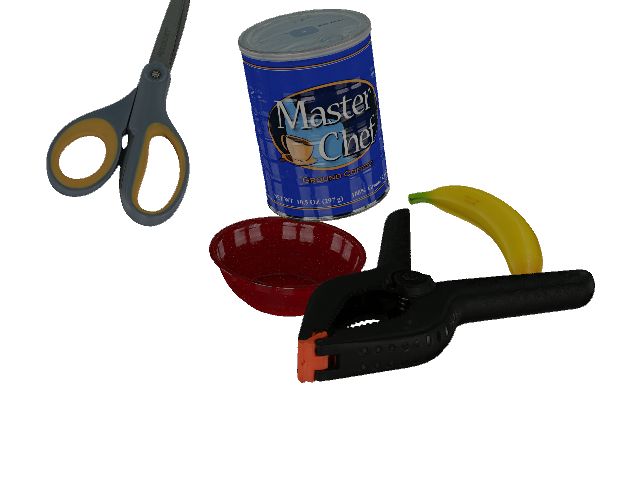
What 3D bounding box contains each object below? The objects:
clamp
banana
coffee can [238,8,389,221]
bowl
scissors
[{"bbox_3d":[0.052,0.034,0.691,0.209,0.036,0.165,-21,32,-37],"label":"clamp"},{"bbox_3d":[0.171,-0.011,1.078,0.069,0.037,0.198,-34,39,-14],"label":"banana"},{"bbox_3d":[-0.003,-0.100,0.846,0.103,0.140,0.103,-7,28,4],"label":"coffee can"},{"bbox_3d":[-0.035,0.032,1.104,0.162,0.055,0.162,4,27,-2],"label":"bowl"},{"bbox_3d":[-0.126,-0.098,0.689,0.096,0.202,0.016,-1,-29,-10],"label":"scissors"}]
